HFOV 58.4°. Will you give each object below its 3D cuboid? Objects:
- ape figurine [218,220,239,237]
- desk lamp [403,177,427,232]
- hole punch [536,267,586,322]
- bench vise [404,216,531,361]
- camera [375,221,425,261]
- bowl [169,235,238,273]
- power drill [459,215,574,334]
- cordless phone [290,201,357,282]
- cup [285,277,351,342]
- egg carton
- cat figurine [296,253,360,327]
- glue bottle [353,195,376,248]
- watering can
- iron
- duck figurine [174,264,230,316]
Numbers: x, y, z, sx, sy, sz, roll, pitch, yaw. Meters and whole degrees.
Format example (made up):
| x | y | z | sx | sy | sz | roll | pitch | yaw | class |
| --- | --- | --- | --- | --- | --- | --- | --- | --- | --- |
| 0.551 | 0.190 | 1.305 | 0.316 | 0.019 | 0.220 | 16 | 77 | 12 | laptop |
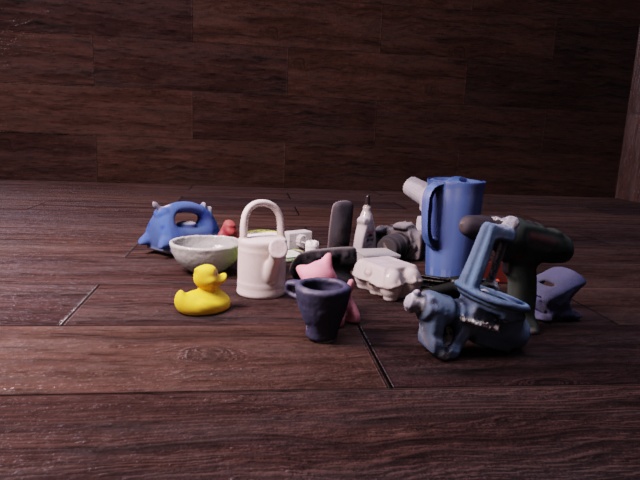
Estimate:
| x | y | z | sx | sy | sz | roll | pitch | yaw | class |
| --- | --- | --- | --- | --- | --- | --- | --- | --- | --- |
| -0.241 | -0.007 | 1.509 | 0.078 | 0.092 | 0.075 | -9 | 16 | -44 | ape figurine |
| 0.295 | -0.066 | 1.614 | 0.118 | 0.213 | 0.202 | -5 | 14 | -35 | desk lamp |
| 0.446 | 0.102 | 1.111 | 0.101 | 0.091 | 0.108 | 0 | 12 | -14 | hole punch |
| 0.240 | 0.073 | 0.879 | 0.208 | 0.220 | 0.121 | -5 | 13 | -32 | bench vise |
| 0.196 | 0.002 | 1.537 | 0.142 | 0.101 | 0.137 | 10 | 13 | 34 | camera |
| -0.262 | 0.038 | 1.322 | 0.167 | 0.075 | 0.167 | 2 | 11 | 0 | bowl |
| 0.337 | 0.058 | 1.005 | 0.230 | 0.208 | 0.075 | -2 | 12 | -21 | power drill |
| 0.012 | 0.005 | 1.265 | 0.148 | 0.185 | 0.093 | -5 | 13 | -33 | cordless phone |
| -0.009 | 0.114 | 0.938 | 0.117 | 0.095 | 0.092 | 8 | 13 | 28 | cup |
| 0.140 | 0.079 | 1.216 | 0.107 | 0.069 | 0.149 | -4 | 13 | -31 | egg carton |
| 0.015 | 0.084 | 1.037 | 0.067 | 0.118 | 0.127 | -8 | 16 | -43 | cat figurine |
| 0.121 | -0.034 | 1.515 | 0.037 | 0.173 | 0.078 | 9 | 13 | 32 | glue bottle |
| -0.111 | 0.016 | 1.157 | 0.172 | 0.194 | 0.101 | 12 | 15 | 41 | watering can |
| -0.351 | -0.041 | 1.528 | 0.118 | 0.141 | 0.259 | 10 | 13 | 33 | iron |
| -0.214 | 0.088 | 1.049 | 0.105 | 0.086 | 0.077 | -5 | 14 | -34 | duck figurine |
